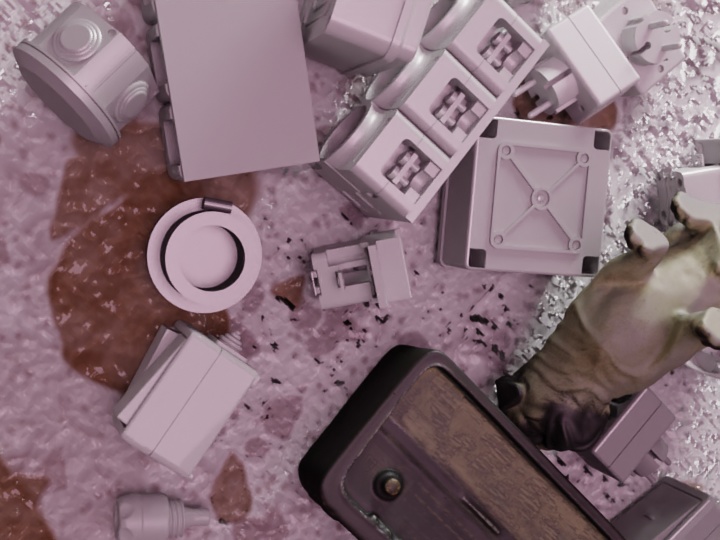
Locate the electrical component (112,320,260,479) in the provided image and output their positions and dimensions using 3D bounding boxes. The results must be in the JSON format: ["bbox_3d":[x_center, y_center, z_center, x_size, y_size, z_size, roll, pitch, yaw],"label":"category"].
[{"bbox_3d":[-0.114,0.075,0.698,0.061,0.062,0.096,36,83,-18],"label":"electrical component"}]

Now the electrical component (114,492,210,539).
[{"bbox_3d":[-0.131,0.165,0.716,0.061,0.035,0.035,3,94,-21],"label":"electrical component"}]

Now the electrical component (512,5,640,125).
[{"bbox_3d":[0.144,-0.136,0.764,0.077,0.047,0.065,-34,87,-13],"label":"electrical component"}]

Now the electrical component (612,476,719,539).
[{"bbox_3d":[0.244,0.204,0.833,0.096,0.062,0.061,-41,106,-11],"label":"electrical component"}]

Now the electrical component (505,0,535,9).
[{"bbox_3d":[0.118,-0.212,0.759,0.081,0.043,0.043,-28,103,-14],"label":"electrical component"}]

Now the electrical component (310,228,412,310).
[{"bbox_3d":[0.000,0.000,0.727,0.064,0.081,0.042,-9,98,4],"label":"electrical component"}]

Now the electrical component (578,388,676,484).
[{"bbox_3d":[0.209,0.132,0.822,0.077,0.047,0.065,45,81,-17],"label":"electrical component"}]

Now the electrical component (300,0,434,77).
[{"bbox_3d":[0.003,-0.170,0.687,0.057,0.113,0.078,18,89,-17],"label":"electrical component"}]

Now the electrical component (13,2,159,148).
[{"bbox_3d":[-0.166,-0.118,0.653,0.080,0.080,0.051,46,75,-17],"label":"electrical component"}]

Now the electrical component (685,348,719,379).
[{"bbox_3d":[0.285,0.037,0.814,0.064,0.099,0.099,25,87,-26],"label":"electrical component"}]

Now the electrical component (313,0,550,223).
[{"bbox_3d":[0.042,-0.111,0.718,0.062,0.089,0.150,40,82,-18],"label":"electrical component"}]

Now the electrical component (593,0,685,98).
[{"bbox_3d":[0.204,-0.166,0.775,0.047,0.077,0.065,-40,106,-11],"label":"electrical component"}]

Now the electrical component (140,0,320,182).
[{"bbox_3d":[-0.086,-0.137,0.687,0.089,0.062,0.150,-11,99,-18],"label":"electrical component"}]

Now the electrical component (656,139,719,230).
[{"bbox_3d":[0.264,-0.059,0.825,0.064,0.042,0.081,-10,98,-16],"label":"electrical component"}]

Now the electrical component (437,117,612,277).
[{"bbox_3d":[0.117,-0.052,0.767,0.109,0.056,0.108,3,94,-19],"label":"electrical component"}]
